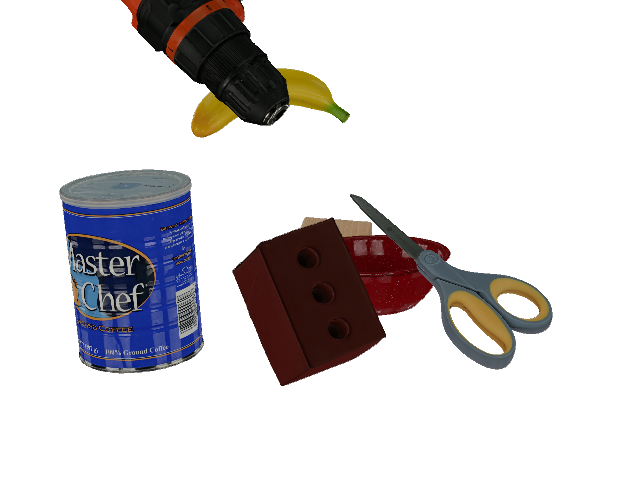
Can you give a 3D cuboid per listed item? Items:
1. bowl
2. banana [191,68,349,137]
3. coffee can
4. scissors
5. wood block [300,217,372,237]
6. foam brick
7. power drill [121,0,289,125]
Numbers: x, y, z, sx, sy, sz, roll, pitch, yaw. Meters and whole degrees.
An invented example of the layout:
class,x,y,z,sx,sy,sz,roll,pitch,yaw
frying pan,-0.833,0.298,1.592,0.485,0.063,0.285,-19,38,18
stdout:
class,x,y,z,sx,sy,sz,roll,pitch,yaw
bowl,0.053,0.038,1.094,0.162,0.055,0.162,-3,13,0
banana,-0.058,-0.145,1.094,0.197,0.037,0.070,-12,52,-37
coffee can,-0.150,0.022,0.858,0.103,0.140,0.103,-3,16,1
scissors,0.107,0.019,0.846,0.096,0.016,0.202,-13,48,-20
wood block,0.008,0.051,1.286,0.091,0.090,0.206,5,23,5
foam brick,-0.008,0.037,0.618,0.052,0.078,0.051,-20,-10,-29
power drill,-0.043,-0.180,0.737,0.187,0.184,0.057,-37,-11,-34
